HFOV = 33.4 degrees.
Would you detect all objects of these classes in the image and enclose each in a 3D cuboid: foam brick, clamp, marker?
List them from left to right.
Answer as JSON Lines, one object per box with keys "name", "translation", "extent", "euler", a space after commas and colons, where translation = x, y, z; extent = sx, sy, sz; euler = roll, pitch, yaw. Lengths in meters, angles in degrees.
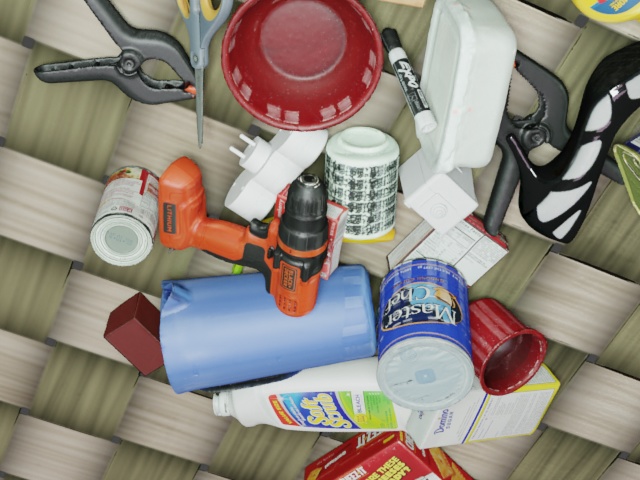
{"name": "clamp", "translation": [-0.205, -0.181, 1.095], "extent": [0.171, 0.039, 0.120], "euler": [31, 120, -18]}
{"name": "foam brick", "translation": [-0.213, 0.114, 1.279], "extent": [0.051, 0.053, 0.078], "euler": [-31, 117, 19]}
{"name": "marker", "translation": [0.087, -0.162, 1.067], "extent": [0.020, 0.121, 0.020], "euler": [-17, 158, -7]}
{"name": "clamp", "translation": [0.218, -0.106, 1.134], "extent": [0.164, 0.036, 0.210], "euler": [-29, 118, 7]}

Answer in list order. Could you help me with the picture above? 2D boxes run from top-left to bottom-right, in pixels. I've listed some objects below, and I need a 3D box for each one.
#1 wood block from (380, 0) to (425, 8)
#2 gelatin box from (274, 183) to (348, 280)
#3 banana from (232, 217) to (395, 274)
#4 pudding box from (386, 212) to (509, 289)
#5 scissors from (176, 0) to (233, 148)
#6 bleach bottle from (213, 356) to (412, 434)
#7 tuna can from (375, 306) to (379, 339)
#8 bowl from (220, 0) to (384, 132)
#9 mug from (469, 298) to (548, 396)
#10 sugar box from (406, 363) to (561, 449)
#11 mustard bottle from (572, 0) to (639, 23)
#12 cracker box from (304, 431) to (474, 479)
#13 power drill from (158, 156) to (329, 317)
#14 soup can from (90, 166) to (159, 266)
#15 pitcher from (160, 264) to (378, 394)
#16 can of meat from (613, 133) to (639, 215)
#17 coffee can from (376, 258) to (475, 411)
{"name": "wood block", "translation": [0.003, -0.288, 0.992], "extent": [0.206, 0.090, 0.091], "euler": [10, 122, -5]}
{"name": "gelatin box", "translation": [-0.013, -0.008, 1.137], "extent": [0.073, 0.030, 0.089], "euler": [24, 134, 15]}
{"name": "banana", "translation": [-0.017, -0.006, 1.211], "extent": [0.198, 0.037, 0.069], "euler": [-11, 151, 11]}
{"name": "pudding box", "translation": [0.145, 0.016, 1.219], "extent": [0.090, 0.039, 0.114], "euler": [35, 115, -20]}
{"name": "scissors", "translation": [-0.109, -0.187, 1.049], "extent": [0.016, 0.096, 0.202], "euler": [-19, 108, -36]}
{"name": "bleach bottle", "translation": [-0.007, 0.200, 1.330], "extent": [0.251, 0.068, 0.102], "euler": [-6, 124, 8]}
{"name": "tuna can", "translation": [0.108, 0.101, 1.278], "extent": [0.086, 0.033, 0.086], "euler": [0, 123, 0]}
{"name": "bowl", "translation": [-0.017, -0.192, 1.074], "extent": [0.162, 0.055, 0.162], "euler": [1, 123, 1]}
{"name": "mug", "translation": [0.213, 0.120, 1.252], "extent": [0.117, 0.082, 0.093], "euler": [-8, 124, -28]}
{"name": "sugar box", "translation": [0.198, 0.200, 1.296], "extent": [0.175, 0.048, 0.093], "euler": [2, 125, -28]}
{"name": "mustard bottle", "translation": [0.274, -0.265, 1.021], "extent": [0.191, 0.058, 0.096], "euler": [34, 113, -20]}
{"name": "cracker box", "translation": [0.107, 0.343, 1.415], "extent": [0.164, 0.072, 0.213], "euler": [-36, 115, 21]}
{"name": "power drill", "translation": [-0.078, -0.018, 1.109], "extent": [0.188, 0.057, 0.184], "euler": [25, 134, 18]}
{"name": "soup can", "translation": [-0.208, -0.027, 1.158], "extent": [0.068, 0.102, 0.068], "euler": [0, 123, 0]}
{"name": "pitcher", "translation": [-0.058, 0.103, 1.233], "extent": [0.243, 0.149, 0.145], "euler": [-8, 89, 2]}
{"name": "can of meat", "translation": [0.370, -0.078, 1.131], "extent": [0.084, 0.057, 0.102], "euler": [-32, 121, -4]}
{"name": "coffee can", "translation": [0.114, 0.102, 1.167], "extent": [0.103, 0.140, 0.103], "euler": [2, 127, 3]}
